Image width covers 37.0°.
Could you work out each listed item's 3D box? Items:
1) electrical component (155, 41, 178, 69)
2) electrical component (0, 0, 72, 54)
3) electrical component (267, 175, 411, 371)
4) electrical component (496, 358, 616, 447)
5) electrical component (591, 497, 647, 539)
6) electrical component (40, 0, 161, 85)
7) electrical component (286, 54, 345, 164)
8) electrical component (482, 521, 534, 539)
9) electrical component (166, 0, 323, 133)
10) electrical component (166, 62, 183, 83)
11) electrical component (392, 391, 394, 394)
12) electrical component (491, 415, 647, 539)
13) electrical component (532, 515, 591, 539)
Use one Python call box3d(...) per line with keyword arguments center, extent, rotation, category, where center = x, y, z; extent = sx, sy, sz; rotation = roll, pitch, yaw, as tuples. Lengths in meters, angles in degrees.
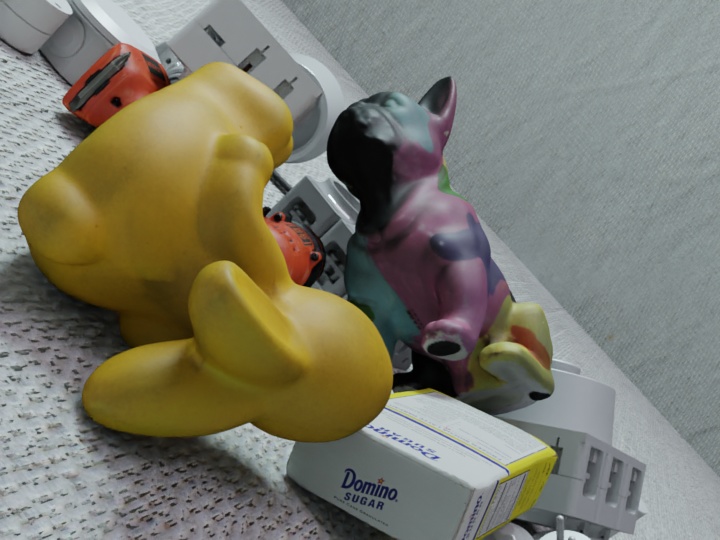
box3d(center=(-0.142, -0.160, 0.949), extent=(0.079, 0.043, 0.077), rotation=(49, 11, 12), category="electrical component")
box3d(center=(-0.231, -0.201, 0.662), extent=(0.138, 0.074, 0.052), rotation=(36, 15, -44), category="electrical component")
box3d(center=(0.000, 0.000, 0.864), extent=(0.150, 0.062, 0.089), rotation=(52, 11, 25), category="electrical component")
box3d(center=(0.145, 0.101, 0.831), extent=(0.108, 0.060, 0.108), rotation=(13, -12, 3), category="electrical component")
box3d(center=(0.184, 0.182, 0.912), extent=(0.108, 0.060, 0.108), rotation=(44, 11, -11), category="electrical component")
box3d(center=(-0.184, -0.157, 0.752), extent=(0.080, 0.051, 0.080), rotation=(45, 10, -11), category="electrical component")
box3d(center=(-0.074, -0.154, 1.034), extent=(0.108, 0.108, 0.060), rotation=(47, 16, 1), category="electrical component")
box3d(center=(0.083, 0.167, 0.618), extent=(0.062, 0.043, 0.043), rotation=(35, 16, -54), category="electrical component")
box3d(center=(-0.081, -0.128, 0.748), extent=(0.089, 0.062, 0.150), rotation=(48, 0, -6), category="electrical component")
box3d(center=(-0.146, -0.144, 0.877), extent=(0.048, 0.048, 0.062), rotation=(45, 17, -10), category="electrical component")
box3d(center=(0.007, 0.083, 0.654), extent=(0.061, 0.035, 0.035), rotation=(37, 14, -52), category="electrical component")
box3d(center=(0.135, 0.149, 0.759), extent=(0.089, 0.061, 0.150), rotation=(7, -13, 31), category="electrical component")
box3d(center=(0.126, 0.186, 0.654), extent=(0.077, 0.044, 0.079), rotation=(-114, -164, -61), category="electrical component")
